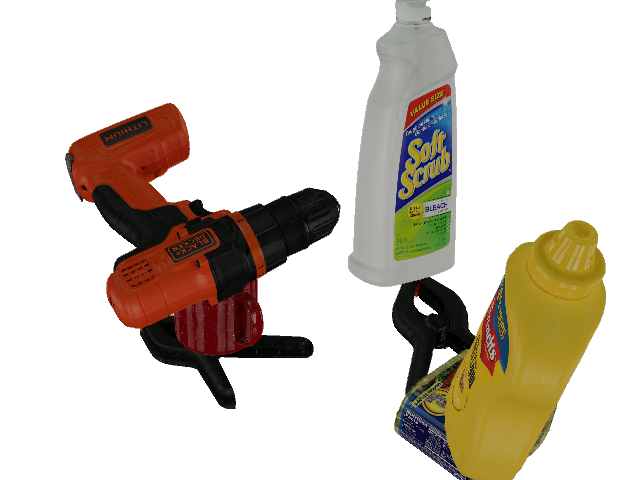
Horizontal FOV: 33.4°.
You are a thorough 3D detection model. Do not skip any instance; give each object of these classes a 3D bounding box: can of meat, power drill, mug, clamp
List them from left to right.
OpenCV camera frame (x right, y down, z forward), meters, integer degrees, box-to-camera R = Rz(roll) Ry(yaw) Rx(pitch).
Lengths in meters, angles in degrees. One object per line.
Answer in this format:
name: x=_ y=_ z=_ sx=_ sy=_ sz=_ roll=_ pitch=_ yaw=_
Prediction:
power drill: x=-0.101 y=-0.031 z=0.822 sx=0.184 sy=0.057 sz=0.188 roll=-24 pitch=46 yaw=-18
clamp: x=-0.135 y=0.131 z=1.245 sx=0.210 sy=0.036 sz=0.164 roll=13 pitch=24 yaw=23
mug: x=-0.094 y=0.062 z=1.029 sx=0.093 sy=0.081 sz=0.117 roll=-22 pitch=35 yaw=-37
clamp: x=0.132 y=0.097 z=1.096 sx=0.120 sy=0.171 sz=0.039 roll=2 pitch=-44 yaw=-13
can of meat: x=0.121 y=0.140 z=0.840 sx=0.084 sy=0.057 sz=0.101 roll=33 pitch=42 yaw=33

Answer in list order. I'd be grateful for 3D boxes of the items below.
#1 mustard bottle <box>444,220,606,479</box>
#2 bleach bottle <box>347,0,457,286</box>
mustard bottle: x=0.123 y=0.058 z=0.631 sx=0.058 sy=0.096 sz=0.192 roll=14 pitch=-42 yaw=0
bleach bottle: x=0.075 y=-0.090 z=0.963 sx=0.102 sy=0.251 sz=0.068 roll=-13 pitch=24 yaw=-29
